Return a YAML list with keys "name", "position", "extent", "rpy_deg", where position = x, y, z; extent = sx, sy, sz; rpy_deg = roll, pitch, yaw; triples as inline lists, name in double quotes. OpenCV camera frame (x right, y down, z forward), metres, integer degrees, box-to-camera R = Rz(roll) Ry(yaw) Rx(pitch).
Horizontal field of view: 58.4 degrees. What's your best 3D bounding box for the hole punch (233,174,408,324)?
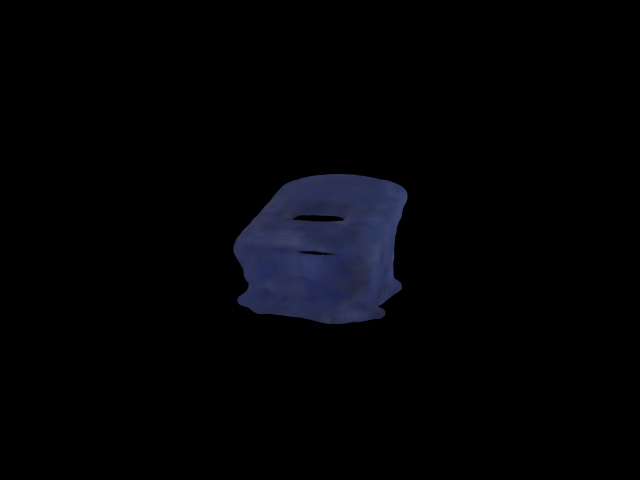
- name: "hole punch"
  position: [0.004, 0.001, 0.400]
  extent: [0.108, 0.091, 0.101]
  rpy_deg: [4, 10, 24]
